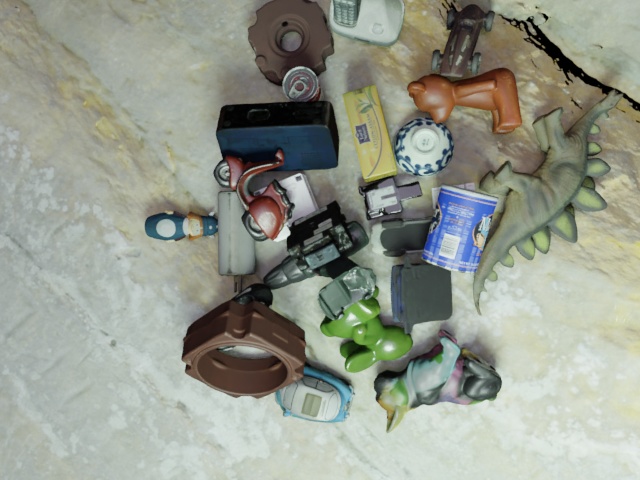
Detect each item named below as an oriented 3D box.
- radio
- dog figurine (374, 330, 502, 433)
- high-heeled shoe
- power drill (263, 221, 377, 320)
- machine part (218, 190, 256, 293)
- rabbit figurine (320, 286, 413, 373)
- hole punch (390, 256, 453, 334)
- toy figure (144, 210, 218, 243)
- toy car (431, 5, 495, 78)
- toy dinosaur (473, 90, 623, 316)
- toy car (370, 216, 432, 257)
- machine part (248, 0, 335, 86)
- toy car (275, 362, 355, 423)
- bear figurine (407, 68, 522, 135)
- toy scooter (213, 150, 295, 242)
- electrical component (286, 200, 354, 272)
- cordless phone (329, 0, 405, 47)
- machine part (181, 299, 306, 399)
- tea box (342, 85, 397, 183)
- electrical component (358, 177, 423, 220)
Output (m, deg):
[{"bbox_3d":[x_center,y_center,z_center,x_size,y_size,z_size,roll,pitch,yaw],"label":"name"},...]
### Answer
[{"bbox_3d":[-0.081,-0.199,1.044,0.230,0.131,0.073,-2,58,7],"label":"radio"},{"bbox_3d":[0.214,0.290,1.031,0.191,0.108,0.219,38,99,3],"label":"dog figurine"},{"bbox_3d":[-0.191,0.171,1.060,0.249,0.145,0.086,-39,84,4],"label":"high-heeled shoe"},{"bbox_3d":[0.007,0.066,1.017,0.232,0.207,0.085,-33,113,-2],"label":"power drill"},{"bbox_3d":[-0.170,-0.013,1.091,0.079,0.079,0.243,-2,90,7],"label":"machine part"},{"bbox_3d":[0.096,0.183,1.041,0.170,0.121,0.159,36,99,-9],"label":"rabbit figurine"},{"bbox_3d":[0.179,0.098,1.022,0.116,0.092,0.142,-1,92,-27],"label":"hole punch"},{"bbox_3d":[-0.283,-0.027,1.118,0.155,0.058,0.064,-1,128,6],"label":"toy figure"},{"bbox_3d":[0.267,-0.374,1.001,0.089,0.053,0.202,14,55,17],"label":"toy car"},{"bbox_3d":[0.406,-0.076,1.006,0.198,0.105,0.471,40,99,2],"label":"toy dinosaur"},{"bbox_3d":[0.200,-0.010,1.054,0.202,0.056,0.073,-5,96,4],"label":"toy car"},{"bbox_3d":[-0.059,-0.404,1.087,0.179,0.056,0.179,0,89,7],"label":"machine part"},{"bbox_3d":[-0.016,0.312,1.060,0.162,0.103,0.109,18,93,9],"label":"toy car"},{"bbox_3d":[0.268,-0.256,1.014,0.196,0.120,0.131,-8,93,9],"label":"bear figurine"},{"bbox_3d":[-0.106,-0.095,1.020,0.135,0.075,0.183,-31,93,4],"label":"toy scooter"},{"bbox_3d":[-0.002,-0.003,0.993,0.115,0.134,0.058,-27,117,12],"label":"electrical component"},{"bbox_3d":[0.088,-0.446,1.003,0.147,0.184,0.088,17,88,7],"label":"cordless phone"},{"bbox_3d":[-0.142,0.214,1.017,0.201,0.087,0.200,-32,126,31],"label":"machine part"},{"bbox_3d":[0.099,-0.202,1.046,0.068,0.098,0.169,-13,90,8],"label":"tea box"},{"bbox_3d":[0.140,-0.087,1.065,0.119,0.048,0.074,-18,89,7],"label":"electrical component"}]
